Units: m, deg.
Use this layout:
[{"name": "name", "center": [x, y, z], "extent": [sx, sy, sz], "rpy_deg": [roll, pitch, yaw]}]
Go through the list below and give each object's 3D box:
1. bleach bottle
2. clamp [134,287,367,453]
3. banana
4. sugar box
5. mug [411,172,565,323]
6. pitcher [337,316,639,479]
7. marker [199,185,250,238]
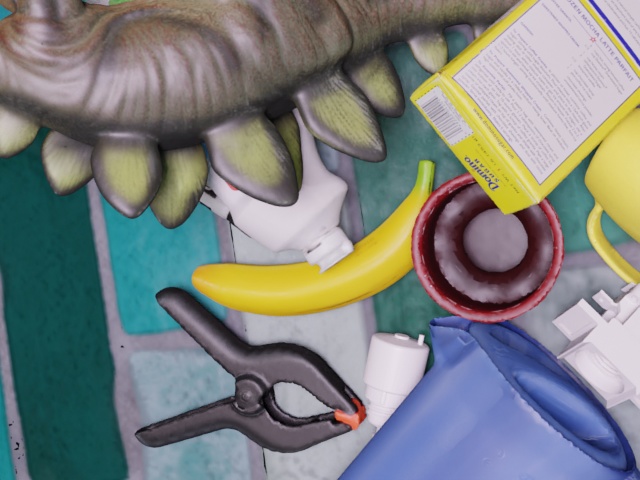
[{"name": "bleach bottle", "center": [-0.053, -0.093, 0.709], "extent": [0.102, 0.068, 0.251], "rpy_deg": [-35, 87, 10]}, {"name": "clamp", "center": [-0.052, 0.097, 0.762], "extent": [0.171, 0.039, 0.120], "rpy_deg": [3, 104, 11]}, {"name": "banana", "center": [0.004, 0.016, 0.744], "extent": [0.198, 0.037, 0.069], "rpy_deg": [-25, 70, 16]}, {"name": "sugar box", "center": [0.146, -0.106, 0.634], "extent": [0.176, 0.048, 0.093], "rpy_deg": [-42, 96, -23]}, {"name": "mug", "center": [0.112, -0.010, 0.683], "extent": [0.093, 0.081, 0.117], "rpy_deg": [2, 95, 17]}, {"name": "pitcher", "center": [0.081, 0.181, 0.686], "extent": [0.243, 0.144, 0.149], "rpy_deg": [-50, 45, 18]}, {"name": "marker", "center": [-0.089, -0.038, 0.776], "extent": [0.121, 0.020, 0.020], "rpy_deg": [34, 102, 12]}]
